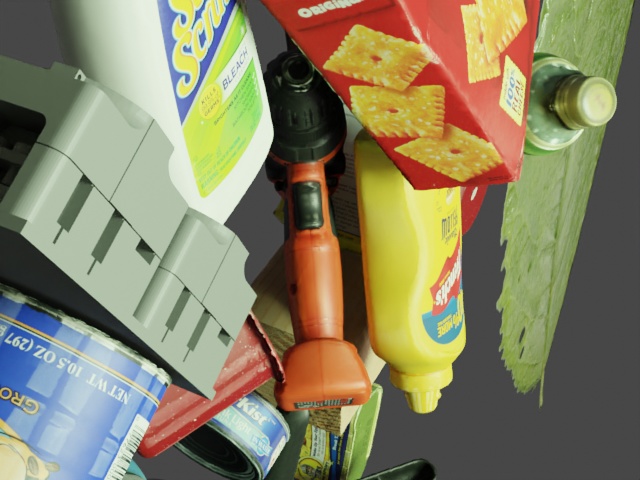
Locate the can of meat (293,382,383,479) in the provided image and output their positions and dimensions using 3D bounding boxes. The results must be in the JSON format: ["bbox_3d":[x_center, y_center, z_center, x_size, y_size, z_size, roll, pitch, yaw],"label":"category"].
[{"bbox_3d":[-0.004,0.146,0.842,0.057,0.084,0.102,-37,141,-57],"label":"can of meat"}]

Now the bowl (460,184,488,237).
[{"bbox_3d":[0.127,-0.055,1.043,0.162,0.055,0.162,-52,154,-40],"label":"bowl"}]

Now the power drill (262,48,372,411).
[{"bbox_3d":[-0.004,0.001,0.621,0.184,0.057,0.187,80,7,-75],"label":"power drill"}]

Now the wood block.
[{"bbox_3d":[0.023,0.031,0.799,0.205,0.090,0.091,-53,154,-41],"label":"wood block"}]

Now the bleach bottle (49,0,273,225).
[{"bbox_3d":[-0.078,-0.113,0.449,0.102,0.068,0.251,-59,155,-33],"label":"bleach bottle"}]

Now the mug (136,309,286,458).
[{"bbox_3d":[-0.080,0.053,0.550,0.081,0.117,0.093,-33,111,-12],"label":"mug"}]

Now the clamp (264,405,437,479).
[{"bbox_3d":[-0.036,0.193,0.748,0.210,0.036,0.164,-38,132,8],"label":"clamp"}]

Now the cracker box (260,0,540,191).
[{"bbox_3d":[0.046,-0.146,0.529,0.213,0.072,0.164,45,48,-51],"label":"cracker box"}]

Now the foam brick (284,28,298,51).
[{"bbox_3d":[0.016,-0.154,0.669,0.078,0.053,0.051,-58,156,-29],"label":"foam brick"}]

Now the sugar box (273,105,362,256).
[{"bbox_3d":[0.043,-0.078,0.748,0.176,0.093,0.048,-67,162,-8],"label":"sugar box"}]

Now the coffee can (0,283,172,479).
[{"bbox_3d":[-0.136,0.097,0.426,0.140,0.103,0.102,-65,159,-16],"label":"coffee can"}]

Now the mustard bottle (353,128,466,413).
[{"bbox_3d":[0.060,0.020,0.673,0.096,0.058,0.192,-40,129,-60],"label":"mustard bottle"}]

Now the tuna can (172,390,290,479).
[{"bbox_3d":[-0.063,0.113,0.655,0.033,0.086,0.086,-56,156,-29],"label":"tuna can"}]
